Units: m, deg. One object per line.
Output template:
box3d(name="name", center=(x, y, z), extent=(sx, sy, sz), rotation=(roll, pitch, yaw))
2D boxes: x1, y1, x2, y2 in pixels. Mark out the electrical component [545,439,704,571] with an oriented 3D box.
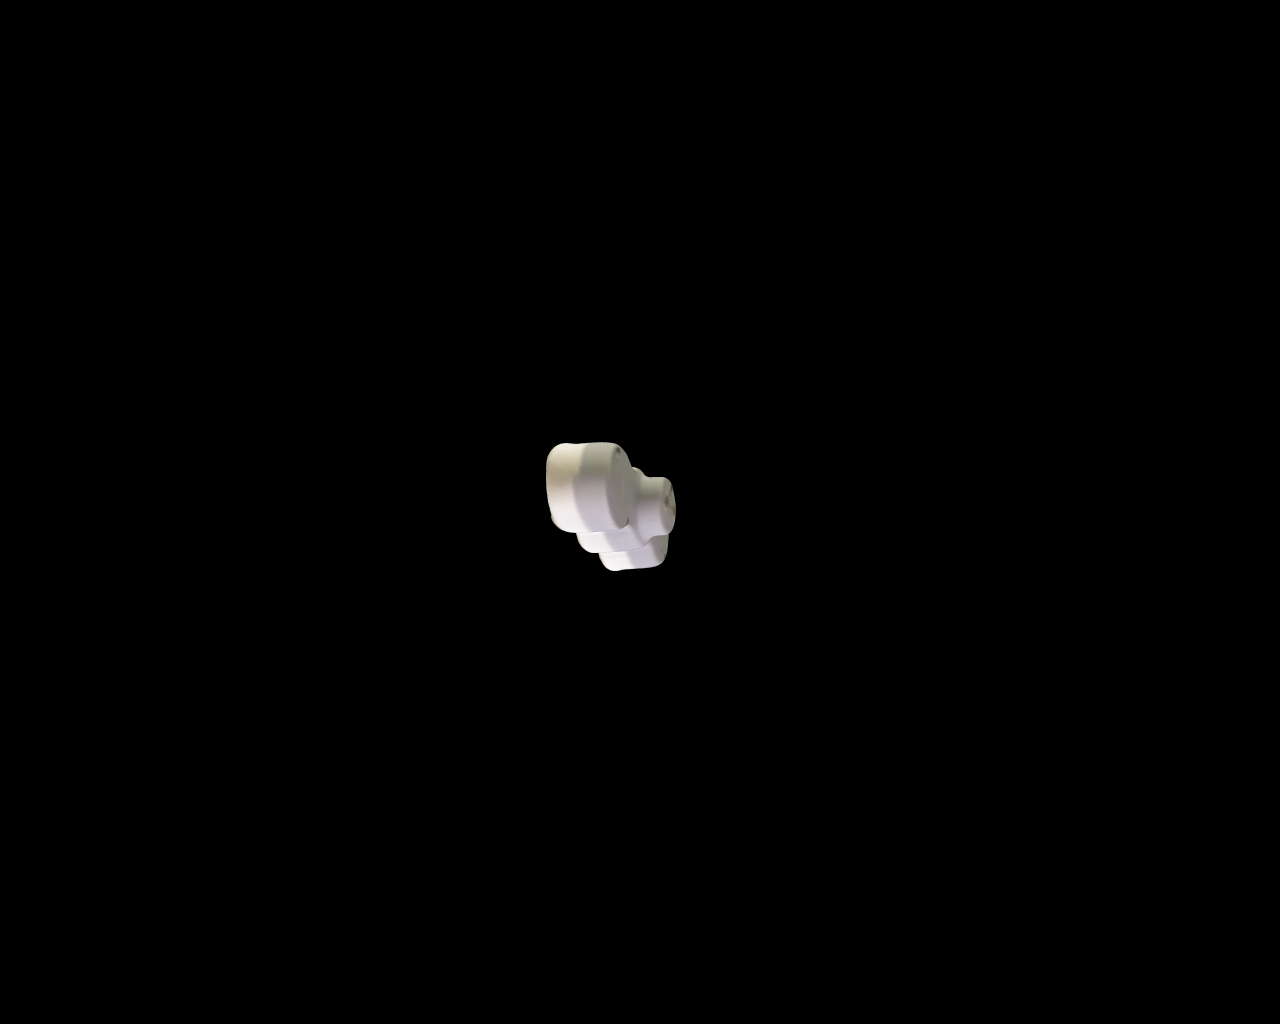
box3d(name="electrical component", center=(0.001, -0.003, 0.650), extent=(0.074, 0.052, 0.138), rotation=(-5, -19, 15))
